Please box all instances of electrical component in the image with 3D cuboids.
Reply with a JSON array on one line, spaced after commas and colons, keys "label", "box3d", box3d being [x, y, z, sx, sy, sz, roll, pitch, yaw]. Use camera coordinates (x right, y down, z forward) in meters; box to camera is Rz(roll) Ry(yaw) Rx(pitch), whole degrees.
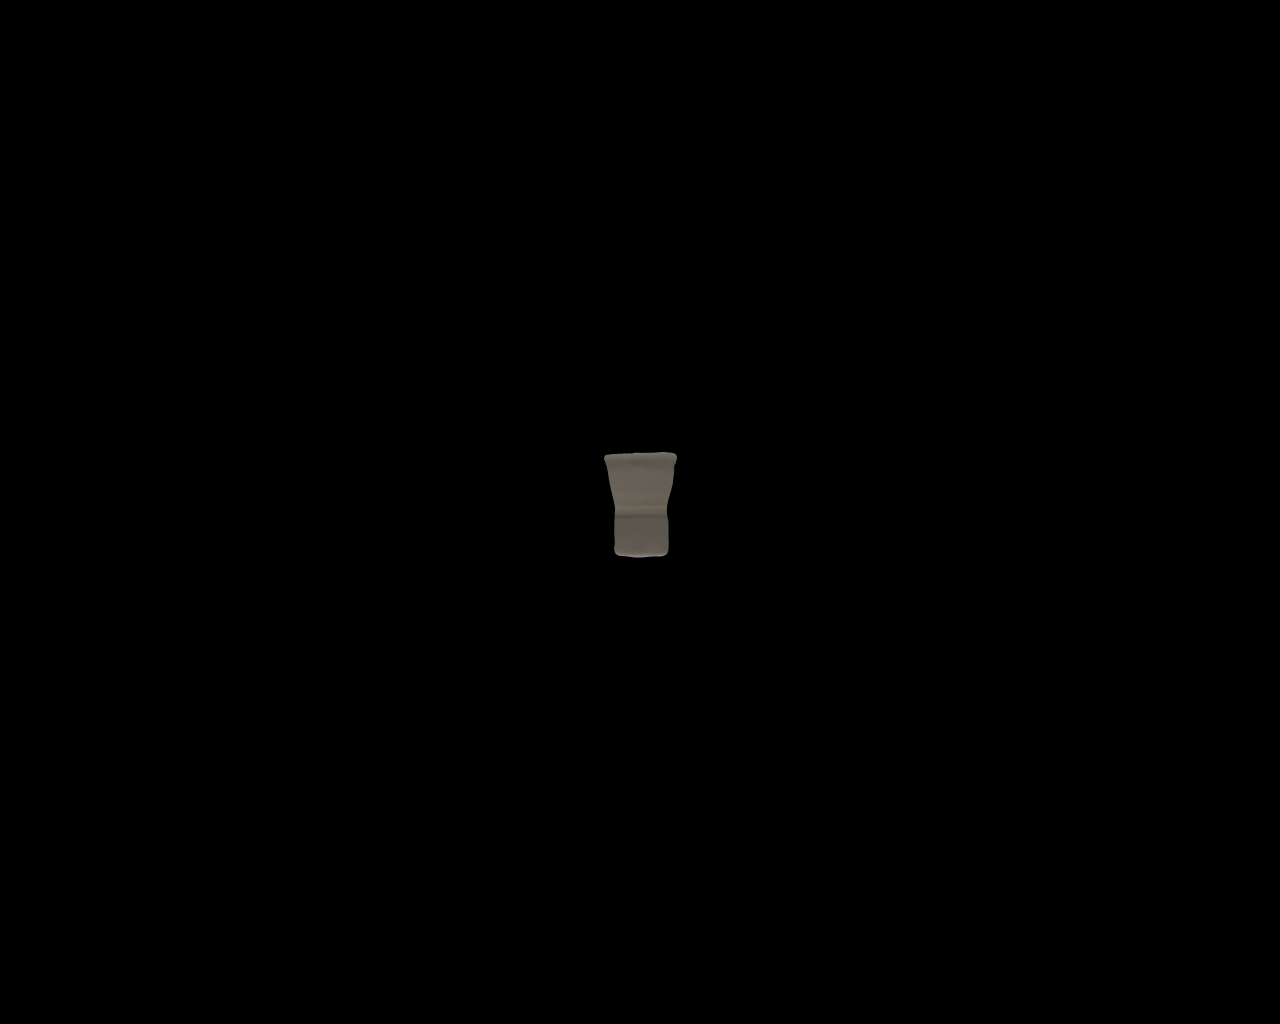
[{"label": "electrical component", "box3d": [0.001, -0.003, 0.650, 0.044, 0.065, 0.044, 0, 0, 0]}]
